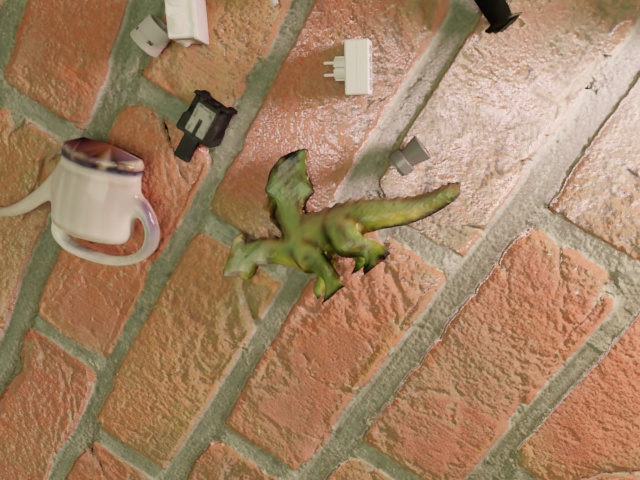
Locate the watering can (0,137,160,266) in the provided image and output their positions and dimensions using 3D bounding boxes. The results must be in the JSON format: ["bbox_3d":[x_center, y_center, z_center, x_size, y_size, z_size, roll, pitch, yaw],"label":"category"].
[{"bbox_3d":[-0.446,-0.080,0.937,0.348,0.105,0.222,18,105,7],"label":"watering can"}]

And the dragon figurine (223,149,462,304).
[{"bbox_3d":[0.003,-0.043,0.856,0.406,0.123,0.244,-40,85,16],"label":"dragon figurine"}]
